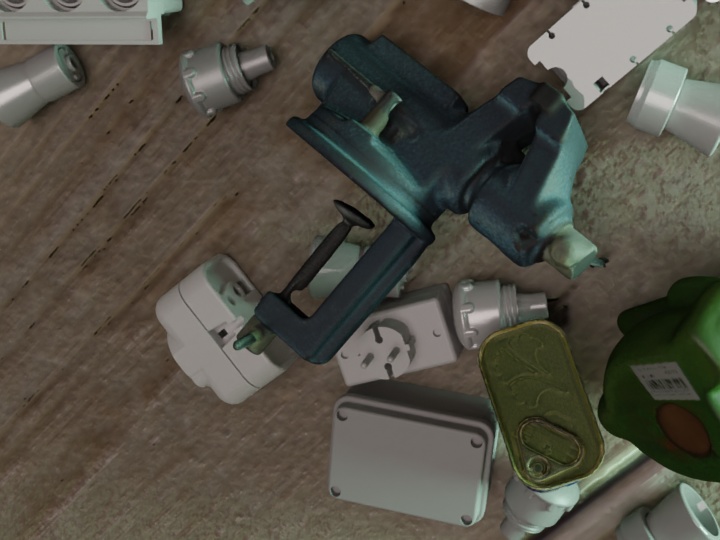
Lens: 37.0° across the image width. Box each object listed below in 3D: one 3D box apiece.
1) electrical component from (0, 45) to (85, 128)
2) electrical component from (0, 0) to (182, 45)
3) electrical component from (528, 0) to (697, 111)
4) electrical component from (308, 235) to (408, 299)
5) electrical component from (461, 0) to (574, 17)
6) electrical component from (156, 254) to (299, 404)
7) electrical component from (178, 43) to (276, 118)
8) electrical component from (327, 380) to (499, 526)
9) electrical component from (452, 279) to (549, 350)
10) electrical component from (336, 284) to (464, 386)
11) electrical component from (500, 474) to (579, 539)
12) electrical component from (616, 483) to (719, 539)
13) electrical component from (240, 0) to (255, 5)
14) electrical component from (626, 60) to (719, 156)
[{"bbox_3d":[-0.232,-0.135,0.771,0.065,0.044,0.044,-23,98,16],"label":"electrical component"},{"bbox_3d":[-0.187,-0.194,0.729,0.121,0.063,0.078,3,106,15],"label":"electrical component"},{"bbox_3d":[0.152,-0.146,0.645,0.089,0.055,0.050,-40,94,25],"label":"electrical component"},{"bbox_3d":[0.000,0.000,0.742,0.065,0.044,0.044,4,106,10],"label":"electrical component"},{"bbox_3d":[0.101,-0.192,0.656,0.079,0.043,0.077,28,111,7],"label":"electrical component"},{"bbox_3d":[-0.098,0.045,0.776,0.059,0.054,0.095,-37,93,22],"label":"electrical component"},{"bbox_3d":[-0.088,-0.134,0.728,0.062,0.048,0.048,-18,100,13],"label":"electrical component"},{"bbox_3d":[0.038,0.127,0.758,0.113,0.057,0.078,9,108,14],"label":"electrical component"},{"bbox_3d":[0.094,0.027,0.721,0.062,0.048,0.048,-8,103,11],"label":"electrical component"},{"bbox_3d":[0.021,0.050,0.731,0.083,0.075,0.047,-15,101,19],"label":"electrical component"},{"bbox_3d":[0.120,0.163,0.752,0.048,0.048,0.062,31,118,6],"label":"electrical component"},{"bbox_3d":[0.208,0.177,0.729,0.055,0.045,0.045,-39,92,22],"label":"electrical component"},{"bbox_3d":[-0.069,-0.220,0.667,0.048,0.099,0.099,-31,107,26],"label":"electrical component"},{"bbox_3d":[0.196,-0.099,0.654,0.055,0.045,0.045,23,110,10],"label":"electrical component"}]
